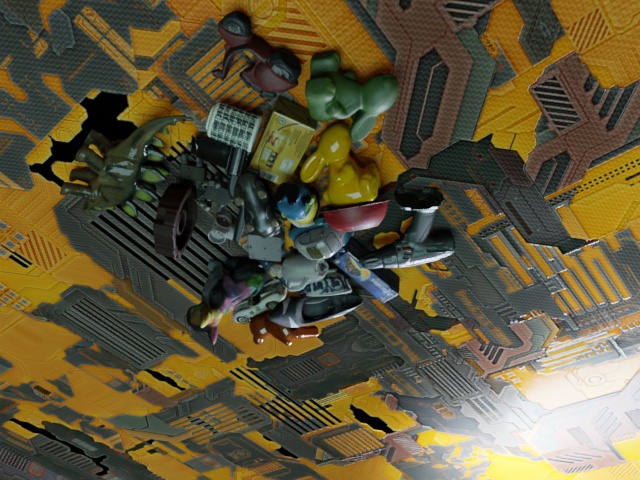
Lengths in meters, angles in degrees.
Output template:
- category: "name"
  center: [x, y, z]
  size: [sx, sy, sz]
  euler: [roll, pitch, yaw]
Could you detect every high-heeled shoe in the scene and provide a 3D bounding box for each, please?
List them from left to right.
- category: "high-heeled shoe"
  center: [-0.004, 0.182, 1.414]
  size: [0.145, 0.248, 0.086]
  euler: [-7, 94, 43]

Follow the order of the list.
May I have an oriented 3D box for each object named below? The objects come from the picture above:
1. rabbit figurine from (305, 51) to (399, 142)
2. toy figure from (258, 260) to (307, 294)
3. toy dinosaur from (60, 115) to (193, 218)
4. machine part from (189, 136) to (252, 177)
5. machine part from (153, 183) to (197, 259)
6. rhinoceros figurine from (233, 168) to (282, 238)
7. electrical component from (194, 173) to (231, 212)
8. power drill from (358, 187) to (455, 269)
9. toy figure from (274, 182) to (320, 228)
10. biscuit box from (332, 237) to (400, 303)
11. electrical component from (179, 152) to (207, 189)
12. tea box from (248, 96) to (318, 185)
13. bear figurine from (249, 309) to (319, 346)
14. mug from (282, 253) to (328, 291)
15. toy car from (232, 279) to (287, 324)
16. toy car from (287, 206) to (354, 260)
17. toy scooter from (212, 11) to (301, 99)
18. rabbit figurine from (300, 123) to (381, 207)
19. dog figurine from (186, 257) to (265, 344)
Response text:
- category: "rabbit figurine"
  center: [0.066, -0.268, 1.037]
  size: [0.170, 0.121, 0.158]
  euler: [2, 139, 10]
- category: "toy figure"
  center: [-0.095, 0.087, 1.427]
  size: [0.154, 0.064, 0.058]
  euler: [35, 169, -23]
- category: "toy dinosaur"
  center: [-0.450, -0.164, 1.225]
  size: [0.198, 0.105, 0.471]
  euler: [27, 140, -25]
- category: "machine part"
  center: [-0.223, -0.187, 1.186]
  size: [0.139, 0.039, 0.084]
  euler: [21, 114, 6]
- category: "machine part"
  center: [-0.342, -0.046, 1.268]
  size: [0.056, 0.179, 0.179]
  euler: [12, 132, 0]
- category: "rhinoceros figurine"
  center: [-0.137, -0.071, 1.194]
  size: [0.073, 0.112, 0.190]
  euler: [-19, 135, 2]
- category: "electrical component"
  center: [-0.250, -0.109, 1.278]
  size: [0.078, 0.045, 0.102]
  euler: [29, 129, -16]
- category: "power drill"
  center: [0.206, -0.018, 1.256]
  size: [0.232, 0.086, 0.207]
  euler: [-4, 125, -2]
- category: "toy figure"
  center: [-0.046, -0.082, 1.203]
  size: [0.082, 0.089, 0.180]
  euler: [38, 175, 20]
- category: "biscuit box"
  center: [0.122, 0.078, 1.382]
  size: [0.202, 0.063, 0.059]
  euler: [39, 127, -24]
- category: "electrical component"
  center: [-0.297, -0.161, 1.254]
  size: [0.063, 0.021, 0.093]
  euler: [10, 133, -1]
- category: "tea box"
  center: [-0.080, -0.207, 1.149]
  size: [0.098, 0.068, 0.169]
  euler: [23, 131, -14]
- category: "bear figurine"
  center: [-0.115, 0.240, 1.545]
  size: [0.132, 0.120, 0.196]
  euler: [-13, 177, -36]
- category: "mug"
  center: [-0.039, 0.080, 1.357]
  size: [0.107, 0.109, 0.080]
  euler: [-11, 127, 43]
- category: "toy car"
  center: [-0.173, 0.172, 1.502]
  size: [0.202, 0.073, 0.056]
  euler: [-28, 126, 29]
- category: "toy car"
  center: [-0.003, -0.004, 1.300]
  size: [0.162, 0.103, 0.109]
  euler: [-17, 127, 19]
- category: "toy scooter"
  center: [-0.135, -0.336, 1.037]
  size: [0.183, 0.075, 0.135]
  euler: [37, 126, -19]
- category: "rabbit figurine"
  center: [0.042, -0.166, 1.160]
  size: [0.163, 0.122, 0.173]
  euler: [-6, 117, 26]
- category: "dog figurine"
  center: [-0.248, 0.160, 1.406]
  size: [0.192, 0.219, 0.108]
  euler: [-7, 134, 15]
